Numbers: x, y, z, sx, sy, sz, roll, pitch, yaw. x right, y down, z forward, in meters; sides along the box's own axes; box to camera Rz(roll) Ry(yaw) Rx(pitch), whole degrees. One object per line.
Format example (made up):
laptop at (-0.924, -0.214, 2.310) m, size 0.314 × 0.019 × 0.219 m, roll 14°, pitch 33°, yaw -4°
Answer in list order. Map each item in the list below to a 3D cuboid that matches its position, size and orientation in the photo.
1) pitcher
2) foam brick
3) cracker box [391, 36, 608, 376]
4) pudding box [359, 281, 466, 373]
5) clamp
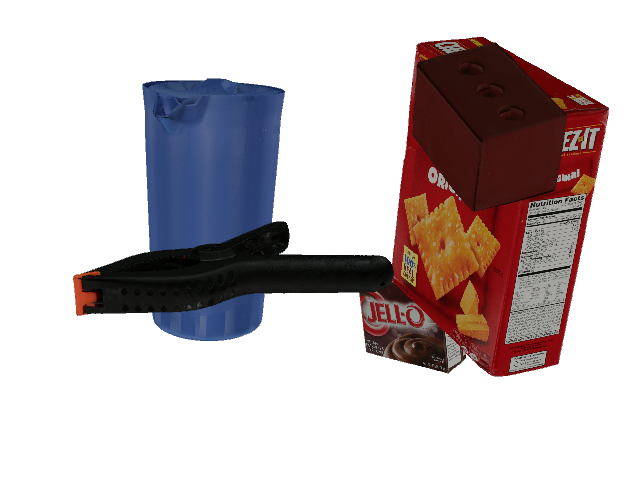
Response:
pitcher at (-0.100, -0.035, 1.034) m, size 0.149 × 0.243 × 0.145 m, roll -2°, pitch 15°, yaw -18°
foam brick at (0.091, -0.063, 0.586) m, size 0.053 × 0.051 × 0.078 m, roll -16°, pitch 46°, yaw -17°
cracker box at (0.126, -0.028, 0.820) m, size 0.072 × 0.214 × 0.164 m, roll -10°, pitch 31°, yaw -23°
pudding box at (0.094, 0.080, 1.108) m, size 0.114 × 0.090 × 0.039 m, roll 9°, pitch 25°, yaw 40°
clamp at (-0.065, 0.023, 0.746) m, size 0.209 × 0.036 × 0.165 m, roll -11°, pitch 15°, yaw -35°
